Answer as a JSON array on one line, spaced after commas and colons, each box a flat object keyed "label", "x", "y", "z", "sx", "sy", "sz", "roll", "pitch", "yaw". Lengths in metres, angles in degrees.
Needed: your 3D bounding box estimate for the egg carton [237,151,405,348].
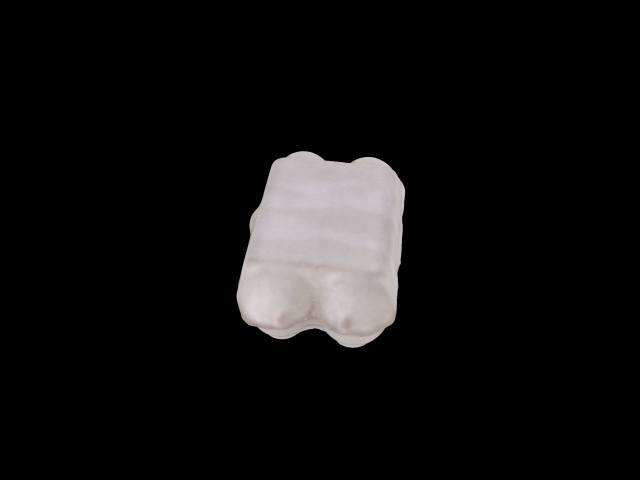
[{"label": "egg carton", "x": 0.004, "y": 0.001, "z": 0.400, "sx": 0.107, "sy": 0.069, "sz": 0.150, "roll": 6, "pitch": 51, "yaw": 5}]
